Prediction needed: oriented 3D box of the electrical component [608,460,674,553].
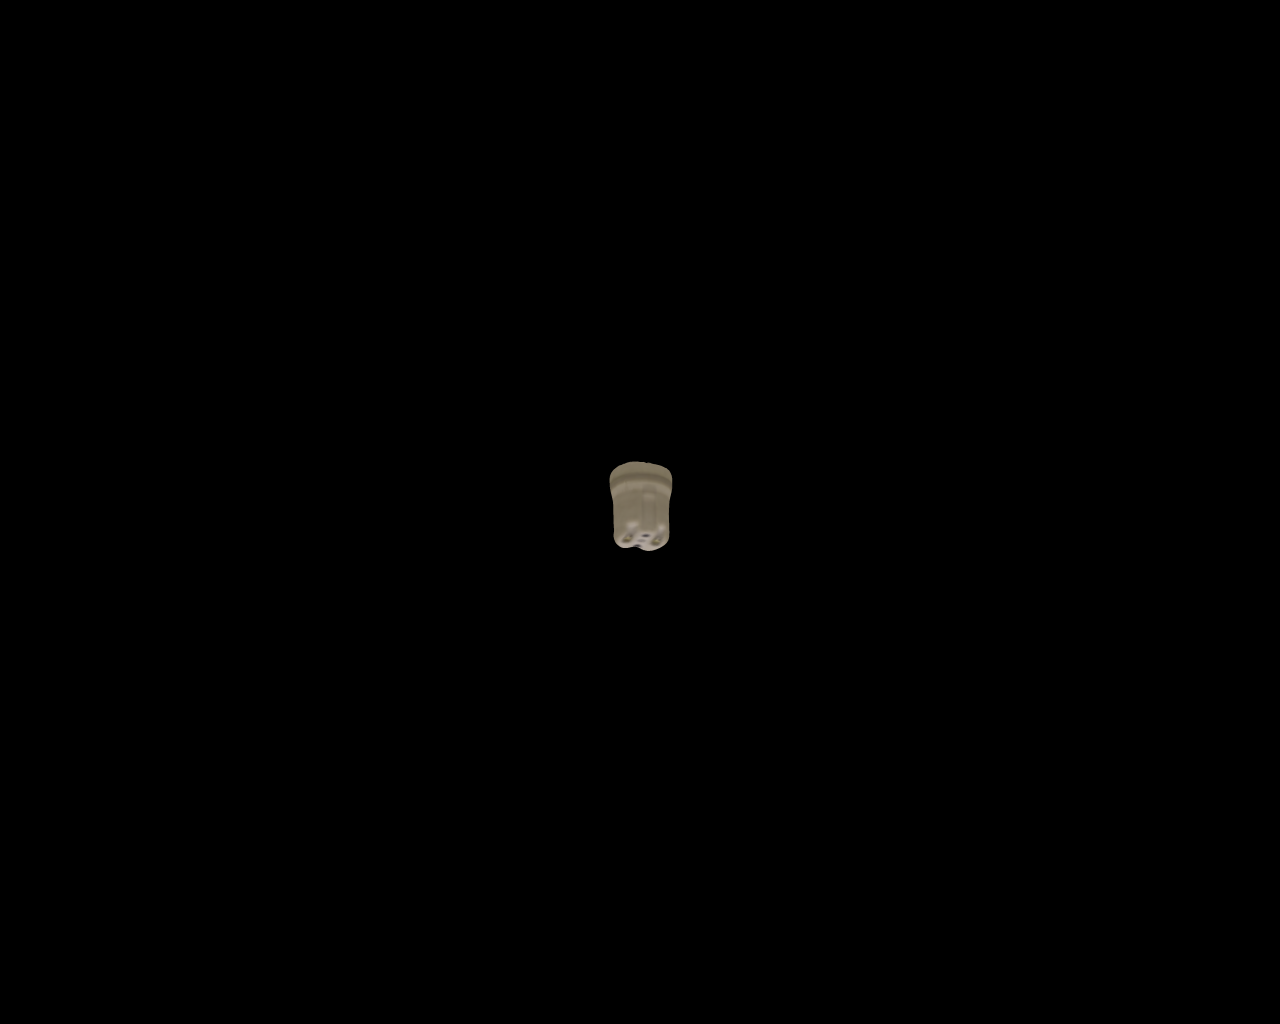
[{"bbox_3d":[0.001,-0.003,0.650,0.040,0.046,0.040,0,-22,0],"label":"electrical component"}]
